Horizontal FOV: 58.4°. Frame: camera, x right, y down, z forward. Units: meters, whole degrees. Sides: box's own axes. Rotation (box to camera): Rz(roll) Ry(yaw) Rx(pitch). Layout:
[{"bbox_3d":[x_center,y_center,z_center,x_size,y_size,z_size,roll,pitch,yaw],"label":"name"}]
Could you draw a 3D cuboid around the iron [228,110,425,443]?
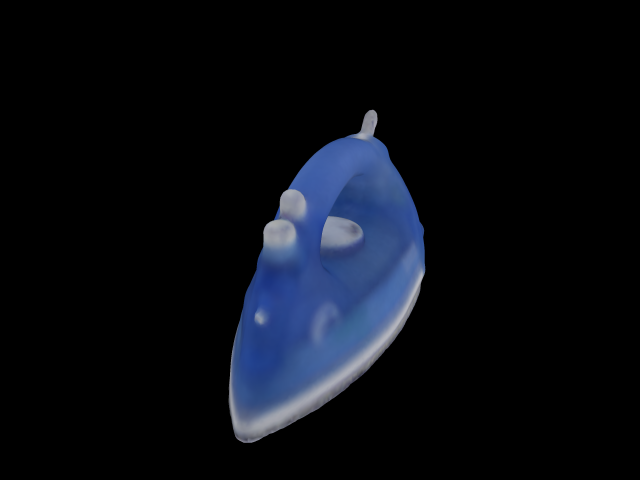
[{"bbox_3d":[0.004,0.001,0.400,0.118,0.141,0.259,8,26,18],"label":"iron"}]
